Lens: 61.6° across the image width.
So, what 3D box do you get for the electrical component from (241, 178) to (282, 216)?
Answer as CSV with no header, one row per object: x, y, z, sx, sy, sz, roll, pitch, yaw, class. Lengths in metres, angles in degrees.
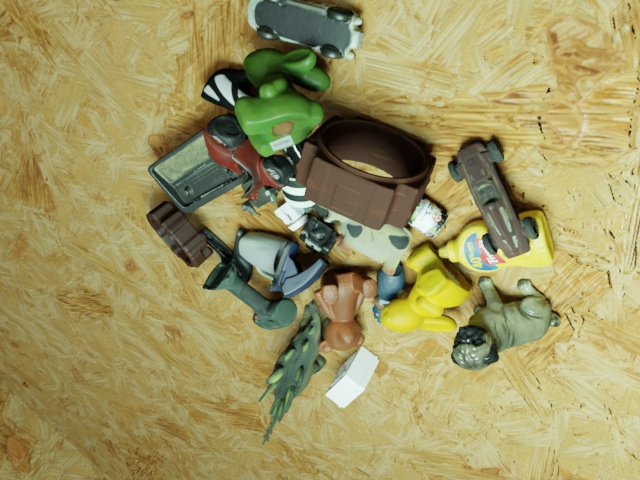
-0.124,-0.095,1.111,0.102,0.045,0.078,-17,115,36,electrical component

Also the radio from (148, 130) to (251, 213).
-0.237,-0.151,1.111,0.230,0.073,0.131,-21,112,38,radio

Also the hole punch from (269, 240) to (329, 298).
-0.042,0.071,1.125,0.092,0.142,0.115,24,88,6,hole punch

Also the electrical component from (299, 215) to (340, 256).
-0.002,-0.003,1.106,0.075,0.048,0.119,34,172,5,electrical component

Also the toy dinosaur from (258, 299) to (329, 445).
-0.067,0.319,1.283,0.105,0.198,0.470,25,130,14,toy dinosaur

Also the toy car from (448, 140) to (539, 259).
0.281,-0.065,0.876,0.089,0.053,0.202,-24,87,32,toy car

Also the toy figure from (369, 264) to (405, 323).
0.142,0.114,1.113,0.058,0.064,0.154,-7,134,-12,toy figure

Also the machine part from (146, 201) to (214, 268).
-0.323,-0.012,1.231,0.179,0.056,0.179,38,158,18,machine part

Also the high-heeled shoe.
-0.118,-0.206,0.981,0.145,0.086,0.248,-25,89,17,high-heeled shoe

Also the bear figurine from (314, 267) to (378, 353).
0.051,0.160,1.130,0.120,0.132,0.195,-4,104,-11,bear figurine

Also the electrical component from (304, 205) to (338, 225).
0.016,-0.061,1.074,0.094,0.021,0.063,-17,115,28,electrical component

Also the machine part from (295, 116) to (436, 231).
0.077,-0.118,0.881,0.201,0.201,0.087,25,127,11,machine part

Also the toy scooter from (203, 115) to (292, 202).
-0.141,-0.137,0.988,0.184,0.075,0.135,36,144,4,toy scooter

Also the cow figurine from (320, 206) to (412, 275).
0.083,-0.034,1.008,0.195,0.085,0.127,30,101,-9,cow figurine

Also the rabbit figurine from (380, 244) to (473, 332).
0.197,0.114,1.037,0.173,0.122,0.162,-43,130,15,rabbit figurine

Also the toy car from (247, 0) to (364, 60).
-0.024,-0.349,0.866,0.202,0.056,0.073,21,124,12,toy car

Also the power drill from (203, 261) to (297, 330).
-0.164,0.139,1.232,0.207,0.086,0.232,45,155,-19,power drill

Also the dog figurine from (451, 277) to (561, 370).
0.335,0.171,0.962,0.173,0.190,0.121,1,124,25,dog figurine

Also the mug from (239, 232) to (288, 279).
-0.123,0.031,1.187,0.107,0.081,0.109,22,135,23,mug

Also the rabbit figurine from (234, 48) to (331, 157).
-0.069,-0.249,0.867,0.159,0.170,0.121,-23,157,13,rabbit figurine
